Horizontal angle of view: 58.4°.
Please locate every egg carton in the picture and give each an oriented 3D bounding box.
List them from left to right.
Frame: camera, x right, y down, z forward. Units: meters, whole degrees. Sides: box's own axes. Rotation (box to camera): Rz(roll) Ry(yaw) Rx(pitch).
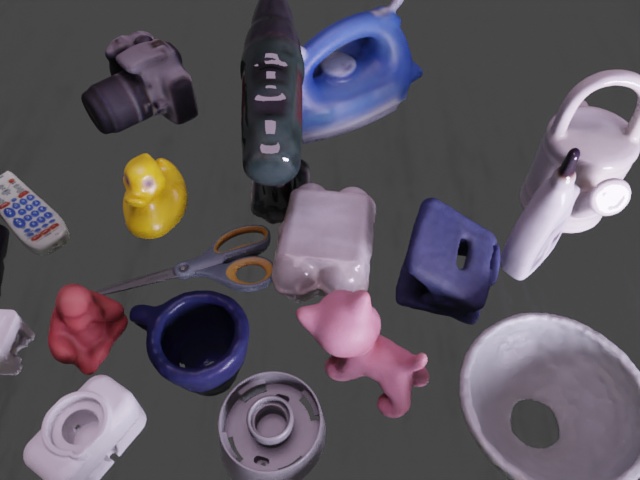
[{"bbox_3d":[0.006,0.002,0.637,0.107,0.069,0.150,5,53,4],"label":"egg carton"}]

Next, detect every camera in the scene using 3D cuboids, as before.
[{"bbox_3d":[-0.259,-0.216,0.782,0.137,0.101,0.142,-34,60,-23],"label":"camera"}]

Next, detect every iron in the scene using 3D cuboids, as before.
[{"bbox_3d":[0.018,-0.229,0.767,0.259,0.141,0.118,-31,59,-21],"label":"iron"}]

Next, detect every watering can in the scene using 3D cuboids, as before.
[{"bbox_3d":[0.301,-0.098,0.635,0.101,0.194,0.172,-14,54,-10],"label":"watering can"}]

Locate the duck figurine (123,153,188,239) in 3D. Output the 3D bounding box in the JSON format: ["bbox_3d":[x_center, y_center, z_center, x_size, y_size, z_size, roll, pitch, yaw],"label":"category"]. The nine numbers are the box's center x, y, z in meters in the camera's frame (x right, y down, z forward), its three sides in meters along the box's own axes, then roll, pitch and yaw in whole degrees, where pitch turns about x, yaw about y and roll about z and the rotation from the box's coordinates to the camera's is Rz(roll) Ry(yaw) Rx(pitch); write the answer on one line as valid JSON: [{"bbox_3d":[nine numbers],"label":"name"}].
[{"bbox_3d":[-0.201,-0.065,0.678,0.077,0.086,0.104,7,53,5],"label":"duck figurine"}]

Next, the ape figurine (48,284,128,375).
[{"bbox_3d":[-0.235,0.078,0.566,0.078,0.092,0.076,-21,56,-15],"label":"ape figurine"}]

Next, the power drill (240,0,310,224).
[{"bbox_3d":[-0.051,-0.130,0.650,0.075,0.208,0.229,-2,53,-1],"label":"power drill"}]

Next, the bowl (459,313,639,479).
[{"bbox_3d":[0.204,0.155,0.518,0.167,0.075,0.167,0,53,0],"label":"bowl"}]

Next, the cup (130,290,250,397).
[{"bbox_3d":[-0.121,0.105,0.544,0.117,0.095,0.092,17,55,13],"label":"cup"}]

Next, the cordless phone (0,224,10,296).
[{"bbox_3d":[-0.403,-0.019,0.581,0.094,0.185,0.147,-14,54,-10],"label":"cordless phone"}]

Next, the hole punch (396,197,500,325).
[{"bbox_3d":[0.140,0.020,0.610,0.101,0.091,0.109,14,54,11],"label":"hole punch"}]

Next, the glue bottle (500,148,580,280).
[{"bbox_3d":[0.238,-0.031,0.597,0.078,0.173,0.037,-37,61,-24],"label":"glue bottle"}]

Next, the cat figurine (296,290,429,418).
[{"bbox_3d":[0.043,0.095,0.537,0.127,0.118,0.067,27,58,19],"label":"cat figurine"}]
